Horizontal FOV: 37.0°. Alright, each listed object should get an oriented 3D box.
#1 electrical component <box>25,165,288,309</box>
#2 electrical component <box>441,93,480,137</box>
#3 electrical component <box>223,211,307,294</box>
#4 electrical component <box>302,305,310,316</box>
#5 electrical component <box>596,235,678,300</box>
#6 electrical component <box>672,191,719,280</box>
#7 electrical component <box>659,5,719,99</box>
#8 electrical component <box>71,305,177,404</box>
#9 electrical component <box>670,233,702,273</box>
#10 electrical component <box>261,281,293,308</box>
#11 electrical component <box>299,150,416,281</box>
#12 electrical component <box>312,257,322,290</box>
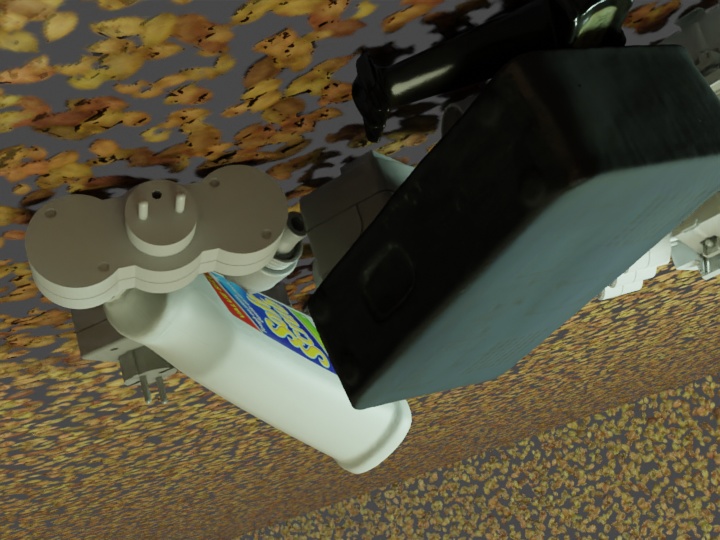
[{"bbox_3d":[-0.105,-0.023,0.565,0.138,0.052,0.073,-12,164,-16],"label":"electrical component"},{"bbox_3d":[0.085,-0.071,0.612,0.077,0.044,0.079,-12,164,-16],"label":"electrical component"},{"bbox_3d":[-0.056,-0.015,0.663,0.043,0.043,0.062,-2,157,-43],"label":"electrical component"},{"bbox_3d":[-0.007,0.051,0.900,0.096,0.061,0.061,-12,168,-17],"label":"electrical component"},{"bbox_3d":[0.249,-0.018,0.949,0.074,0.052,0.138,-15,164,-5],"label":"electrical component"},{"bbox_3d":[0.315,-0.054,0.860,0.063,0.078,0.121,28,142,-26],"label":"electrical component"},{"bbox_3d":[0.197,-0.106,0.575,0.079,0.063,0.121,-1,158,-44],"label":"electrical component"},{"bbox_3d":[-0.151,0.057,0.752,0.047,0.075,0.083,-23,163,21],"label":"electrical component"},{"bbox_3d":[0.325,-0.035,0.965,0.089,0.055,0.050,-29,160,38],"label":"electrical component"},{"bbox_3d":[-0.074,0.050,0.831,0.061,0.061,0.096,-14,164,-9],"label":"electrical component"},{"bbox_3d":[0.018,-0.030,0.654,0.062,0.061,0.096,-27,162,32],"label":"electrical component"},{"bbox_3d":[0.000,0.000,0.753,0.047,0.055,0.055,-24,163,35],"label":"electrical component"}]
